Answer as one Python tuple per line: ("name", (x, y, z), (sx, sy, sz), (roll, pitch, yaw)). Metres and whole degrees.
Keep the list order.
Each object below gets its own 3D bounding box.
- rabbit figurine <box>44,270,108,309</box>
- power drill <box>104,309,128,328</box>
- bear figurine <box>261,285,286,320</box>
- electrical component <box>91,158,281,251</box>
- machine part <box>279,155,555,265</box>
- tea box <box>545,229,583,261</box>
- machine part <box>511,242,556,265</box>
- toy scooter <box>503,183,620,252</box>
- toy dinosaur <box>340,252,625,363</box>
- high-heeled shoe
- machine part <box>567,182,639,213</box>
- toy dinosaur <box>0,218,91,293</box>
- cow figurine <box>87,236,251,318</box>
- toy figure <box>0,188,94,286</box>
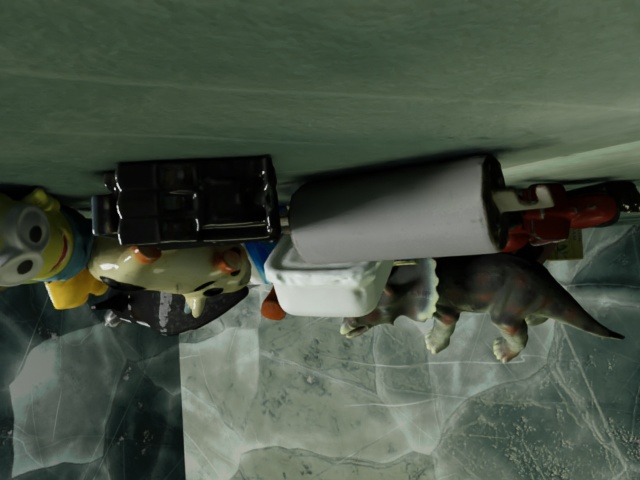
("rabbit figurine", (-0.338, 0.022, 0.824), (0.173, 0.122, 0.162), (-19, 177, -33))
("power drill", (-0.266, 0.062, 0.934), (0.232, 0.086, 0.207), (-45, -176, -31))
("bear figurine", (0.018, 0.081, 0.880), (0.196, 0.120, 0.132), (15, -167, 11))
("electrical component", (-0.097, -0.023, 0.409), (0.134, 0.058, 0.115), (-4, 176, -1))
("machine part", (0.063, -0.021, 0.446), (0.243, 0.079, 0.079), (-6, 177, 30))
("tea box", (0.360, -0.011, 0.920), (0.068, 0.098, 0.170), (-2, 179, -19))
("machine part", (0.268, 0.008, 0.823), (0.179, 0.056, 0.179), (-6, 142, -4))
("toy scooter", (0.242, -0.026, 0.635), (0.135, 0.075, 0.184), (-2, 174, -44))
("toy dinosaur", (0.232, 0.072, 0.749), (0.405, 0.131, 0.192), (-2, 140, 5))
("high-heeled shoe", (-0.195, 0.079, 0.748), (0.249, 0.086, 0.145), (-4, 180, 14))
("machine part", (0.360, -0.050, 0.695), (0.084, 0.039, 0.139), (4, 180, 1))
("toy dinosaur", (-0.413, 0.025, 0.642), (0.472, 0.105, 0.198), (-9, -177, 24))
("cow figurine", (-0.147, 0.026, 0.566), (0.127, 0.085, 0.194), (-28, 156, 29))
("toy figure", (-0.262, 0.001, 0.478), (0.089, 0.082, 0.180), (-6, 180, -2))
